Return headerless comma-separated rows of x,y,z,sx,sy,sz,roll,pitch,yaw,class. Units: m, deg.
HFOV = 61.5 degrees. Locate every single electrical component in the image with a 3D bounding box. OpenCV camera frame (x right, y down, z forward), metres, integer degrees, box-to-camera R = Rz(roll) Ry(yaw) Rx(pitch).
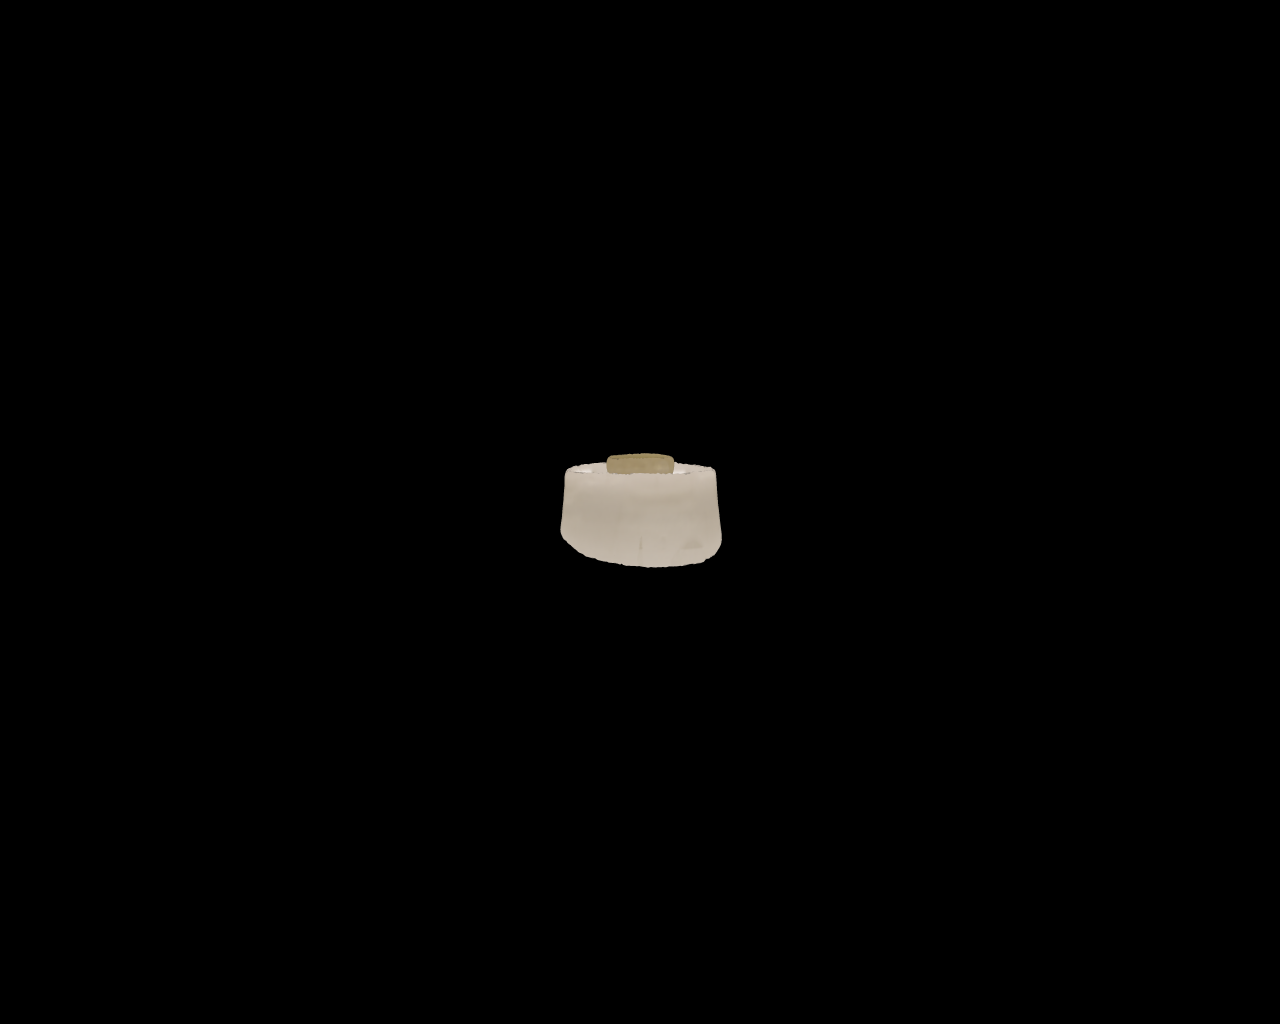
0.001,-0.003,0.650,0.099,0.064,0.099,0,7,0,electrical component
